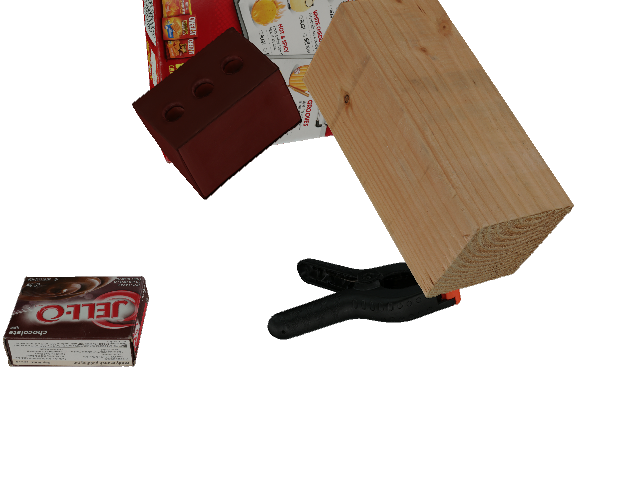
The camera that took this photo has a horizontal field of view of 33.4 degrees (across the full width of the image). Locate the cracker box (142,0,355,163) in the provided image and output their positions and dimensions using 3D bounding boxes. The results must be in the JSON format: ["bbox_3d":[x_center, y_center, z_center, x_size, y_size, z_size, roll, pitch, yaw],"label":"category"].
[{"bbox_3d":[-0.041,-0.167,0.915,0.213,0.164,0.072,-12,39,-16],"label":"cracker box"}]

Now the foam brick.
[{"bbox_3d":[-0.061,-0.075,0.630,0.053,0.078,0.051,45,-9,32],"label":"foam brick"}]

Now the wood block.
[{"bbox_3d":[0.080,-0.074,0.784,0.090,0.206,0.091,-13,-28,-31],"label":"wood block"}]

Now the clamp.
[{"bbox_3d":[0.037,0.053,0.963,0.172,0.039,0.120,-2,34,26],"label":"clamp"}]

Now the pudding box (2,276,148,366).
[{"bbox_3d":[-0.215,0.071,0.949,0.113,0.039,0.090,-2,33,0],"label":"pudding box"}]
